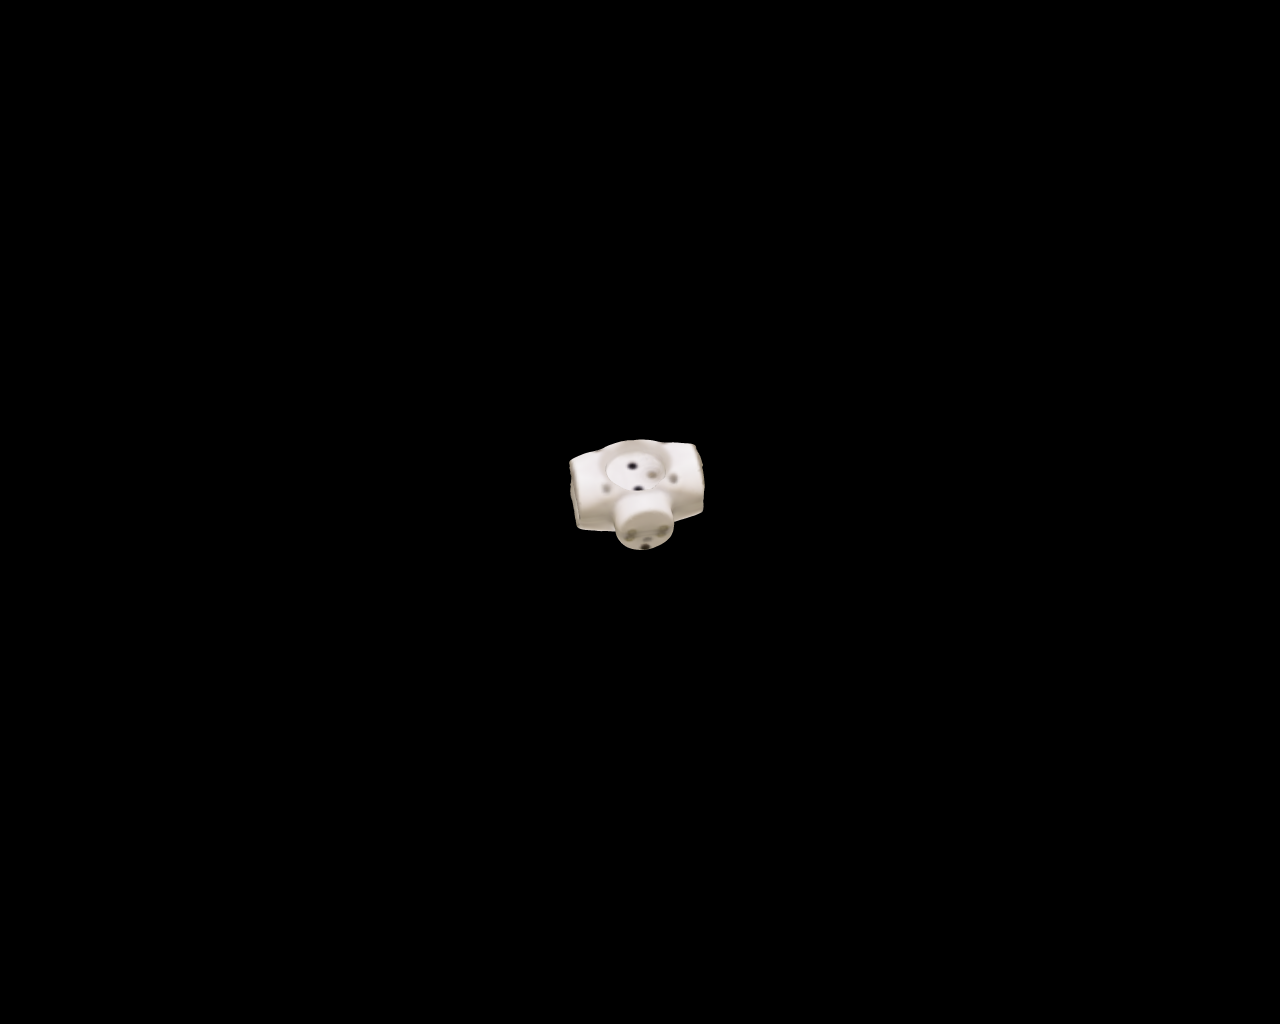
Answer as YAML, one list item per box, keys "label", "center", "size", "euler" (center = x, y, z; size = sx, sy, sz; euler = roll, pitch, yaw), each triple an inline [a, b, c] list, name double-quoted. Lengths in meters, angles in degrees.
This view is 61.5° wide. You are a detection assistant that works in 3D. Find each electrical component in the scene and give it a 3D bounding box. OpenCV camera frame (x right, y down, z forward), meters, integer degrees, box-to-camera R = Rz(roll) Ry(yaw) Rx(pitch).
- label: "electrical component"
  center: [0.001, -0.003, 0.650]
  size: [0.077, 0.079, 0.044]
  euler: [-7, -40, -6]
